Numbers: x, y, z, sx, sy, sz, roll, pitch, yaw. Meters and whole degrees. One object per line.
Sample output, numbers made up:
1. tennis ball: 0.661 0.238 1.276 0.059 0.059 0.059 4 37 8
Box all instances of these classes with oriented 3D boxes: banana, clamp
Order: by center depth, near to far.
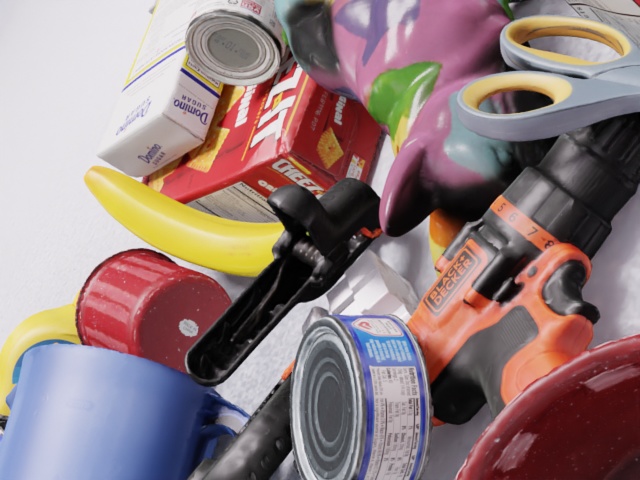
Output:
1. clamp: -0.060 0.140 0.540 0.209 0.036 0.165 -48 -3 -46
2. clamp: -0.004 0.001 0.576 0.120 0.039 0.171 -56 -9 36
3. banana: -0.076 -0.011 0.732 0.198 0.069 0.037 9 31 28

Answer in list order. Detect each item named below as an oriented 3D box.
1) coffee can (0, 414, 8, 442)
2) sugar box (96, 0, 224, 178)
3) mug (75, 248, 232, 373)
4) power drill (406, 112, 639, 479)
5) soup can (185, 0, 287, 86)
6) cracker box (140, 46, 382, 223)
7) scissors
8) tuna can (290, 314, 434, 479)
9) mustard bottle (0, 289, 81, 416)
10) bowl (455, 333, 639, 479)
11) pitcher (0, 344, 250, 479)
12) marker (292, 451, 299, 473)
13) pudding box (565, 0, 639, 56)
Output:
1. coffee can: -0.218 0.208 0.744 0.103 0.102 0.140 16 76 61
2. sugar box: -0.104 -0.137 0.810 0.094 0.048 0.176 -22 46 46
3. mug: -0.112 0.068 0.740 0.082 0.093 0.117 12 98 55
4. power drill: 0.113 0.037 0.439 0.184 0.057 0.188 -54 27 11
5. soup can: -0.048 -0.164 0.729 0.069 0.068 0.102 -28 39 43
6. cracker box: -0.041 -0.089 0.785 0.214 0.072 0.164 -17 48 50
7. scissors: 0.138 -0.054 0.444 0.096 0.016 0.202 -34 39 -17
8. tuna can: 0.016 0.076 0.478 0.086 0.033 0.086 -177 90 -68
9. mustard bottle: -0.207 0.112 0.826 0.191 0.096 0.058 -59 27 -2
10. bowl: 0.118 0.105 0.314 0.162 0.055 0.162 -1 88 21
11. pitcher: -0.133 0.192 0.618 0.149 0.144 0.242 -35 38 57
12. marker: 0.027 0.085 0.563 0.121 0.020 0.020 -46 31 22
13. pudding box: 0.157 -0.112 0.476 0.039 0.090 0.114 -57 29 0
